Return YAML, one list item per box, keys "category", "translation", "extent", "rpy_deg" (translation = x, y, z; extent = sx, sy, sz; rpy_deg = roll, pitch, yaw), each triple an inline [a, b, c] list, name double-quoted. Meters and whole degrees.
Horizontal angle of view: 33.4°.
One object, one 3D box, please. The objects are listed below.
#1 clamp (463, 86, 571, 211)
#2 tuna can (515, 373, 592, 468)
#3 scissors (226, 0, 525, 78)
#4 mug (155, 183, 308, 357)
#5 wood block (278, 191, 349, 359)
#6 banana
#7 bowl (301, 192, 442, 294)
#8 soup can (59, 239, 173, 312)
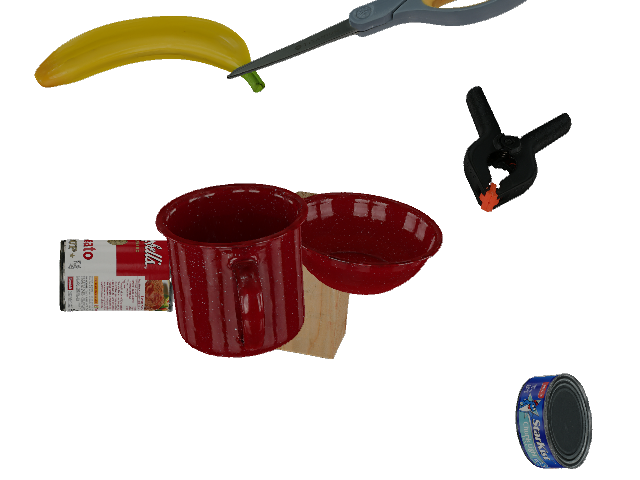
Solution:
- category: "clamp"
  translation: [0.194, -0.104, 1.168]
  extent: [0.120, 0.039, 0.171]
  rpy_deg: [21, 49, 18]
- category: "tuna can"
  translation: [0.214, 0.166, 0.977]
  extent: [0.034, 0.086, 0.085]
  rpy_deg: [-11, -7, 40]
- category: "scissors"
  translation: [0.038, -0.155, 0.678]
  extent: [0.202, 0.096, 0.016]
  rpy_deg: [-8, -41, 21]
- category: "mug"
  translation: [-0.049, 0.024, 0.654]
  extent: [0.093, 0.081, 0.117]
  rpy_deg: [-9, 26, -12]
- category: "wood block"
  translation: [-0.007, 0.047, 1.481]
  extent: [0.090, 0.206, 0.090]
  rpy_deg: [9, 22, 9]
- category: "banana"
  translation: [-0.148, -0.165, 0.932]
  extent: [0.197, 0.069, 0.037]
  rpy_deg: [0, -33, -4]
- category: "bowl"
  translation: [0.039, 0.009, 1.073]
  extent: [0.162, 0.055, 0.162]
  rpy_deg: [5, 27, -3]
- category: "soup can"
  translation: [-0.189, 0.033, 0.991]
  extent: [0.102, 0.068, 0.068]
  rpy_deg: [1, 0, -11]
